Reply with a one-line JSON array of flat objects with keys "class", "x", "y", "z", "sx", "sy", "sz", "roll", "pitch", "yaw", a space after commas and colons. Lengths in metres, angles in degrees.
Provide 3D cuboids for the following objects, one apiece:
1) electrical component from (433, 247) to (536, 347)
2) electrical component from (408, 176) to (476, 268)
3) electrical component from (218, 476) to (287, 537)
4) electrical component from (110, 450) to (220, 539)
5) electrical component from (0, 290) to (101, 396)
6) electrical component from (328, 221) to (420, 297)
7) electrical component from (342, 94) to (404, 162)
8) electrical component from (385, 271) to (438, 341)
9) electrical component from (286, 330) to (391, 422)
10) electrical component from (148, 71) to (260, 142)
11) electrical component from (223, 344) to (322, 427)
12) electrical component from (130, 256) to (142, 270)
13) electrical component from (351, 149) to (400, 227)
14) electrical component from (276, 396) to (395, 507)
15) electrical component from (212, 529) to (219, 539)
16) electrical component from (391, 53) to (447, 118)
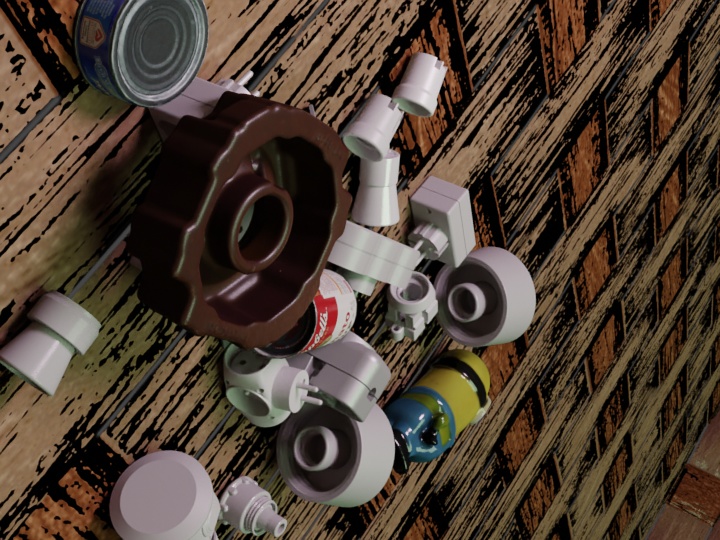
[{"class": "electrical component", "x": 0.127, "y": 0.032, "z": 1.159, "sx": 0.060, "sy": 0.108, "sz": 0.108, "roll": -11, "pitch": 121, "yaw": -48}, {"class": "electrical component", "x": 0.073, "y": -0.036, "z": 1.077, "sx": 0.075, "sy": 0.047, "sz": 0.083, "roll": -49, "pitch": 147, "yaw": -27}, {"class": "electrical component", "x": -0.095, "y": 0.219, "z": 0.974, "sx": 0.048, "sy": 0.062, "sz": 0.048, "roll": -38, "pitch": 140, "yaw": -40}, {"class": "electrical component", "x": -0.151, "y": 0.187, "z": 0.843, "sx": 0.080, "sy": 0.080, "sz": 0.051, "roll": -52, "pitch": 153, "yaw": -23}, {"class": "electrical component", "x": -0.200, "y": 0.047, "z": 0.694, "sx": 0.055, "sy": 0.045, "sz": 0.045, "roll": -56, "pitch": 149, "yaw": -18}, {"class": "electrical component", "x": 0.000, "y": 0.000, "z": 0.978, "sx": 0.138, "sy": 0.052, "sz": 0.073, "roll": 19, "pitch": 94, "yaw": -61}, {"class": "electrical component", "x": 0.013, "y": -0.122, "z": 0.923, "sx": 0.046, "sy": 0.040, "sz": 0.040, "roll": -61, "pitch": 151, "yaw": -18}, {"class": "electrical component", "x": 0.052, "y": 0.033, "z": 1.096, "sx": 0.066, "sy": 0.048, "sz": 0.055, "roll": -49, "pitch": 154, "yaw": -27}, {"class": "electrical component", "x": -0.024, "y": 0.085, "z": 0.958, "sx": 0.059, "sy": 0.095, "sz": 0.053, "roll": -57, "pitch": 150, "yaw": -15}, {"class": "electrical component", "x": -0.097, "y": -0.107, "z": 0.747, "sx": 0.076, "sy": 0.047, "sz": 0.065, "roll": -50, "pitch": 147, "yaw": -26}, {"class": "electrical component", "x": -0.070, "y": 0.099, "z": 0.910, "sx": 0.077, "sy": 0.079, "sz": 0.044, "roll": 77, "pitch": 32, "yaw": -47}, {"class": "electrical component", "x": -0.116, "y": -0.024, "z": 0.777, "sx": 0.077, "sy": 0.047, "sz": 0.065, "roll": 7, "pitch": 105, "yaw": -60}, {"class": "electrical component", "x": 0.016, "y": -0.076, "z": 0.961, "sx": 0.044, "sy": 0.044, "sz": 0.065, "roll": -25, "pitch": 127, "yaw": -50}, {"class": "electrical component", "x": -0.029, "y": 0.167, "z": 1.003, "sx": 0.060, "sy": 0.108, "sz": 0.108, "roll": 16, "pitch": 97, "yaw": -55}, {"class": "electrical component", "x": -0.140, "y": 0.259, "z": 0.949, "sx": 0.043, "sy": 0.043, "sz": 0.081, "roll": -46, "pitch": 145, "yaw": -31}, {"class": "electrical component", "x": 0.054, "y": -0.165, "z": 0.960, "sx": 0.040, "sy": 0.040, "sz": 0.046, "roll": 35, "pitch": 74, "yaw": -60}]
